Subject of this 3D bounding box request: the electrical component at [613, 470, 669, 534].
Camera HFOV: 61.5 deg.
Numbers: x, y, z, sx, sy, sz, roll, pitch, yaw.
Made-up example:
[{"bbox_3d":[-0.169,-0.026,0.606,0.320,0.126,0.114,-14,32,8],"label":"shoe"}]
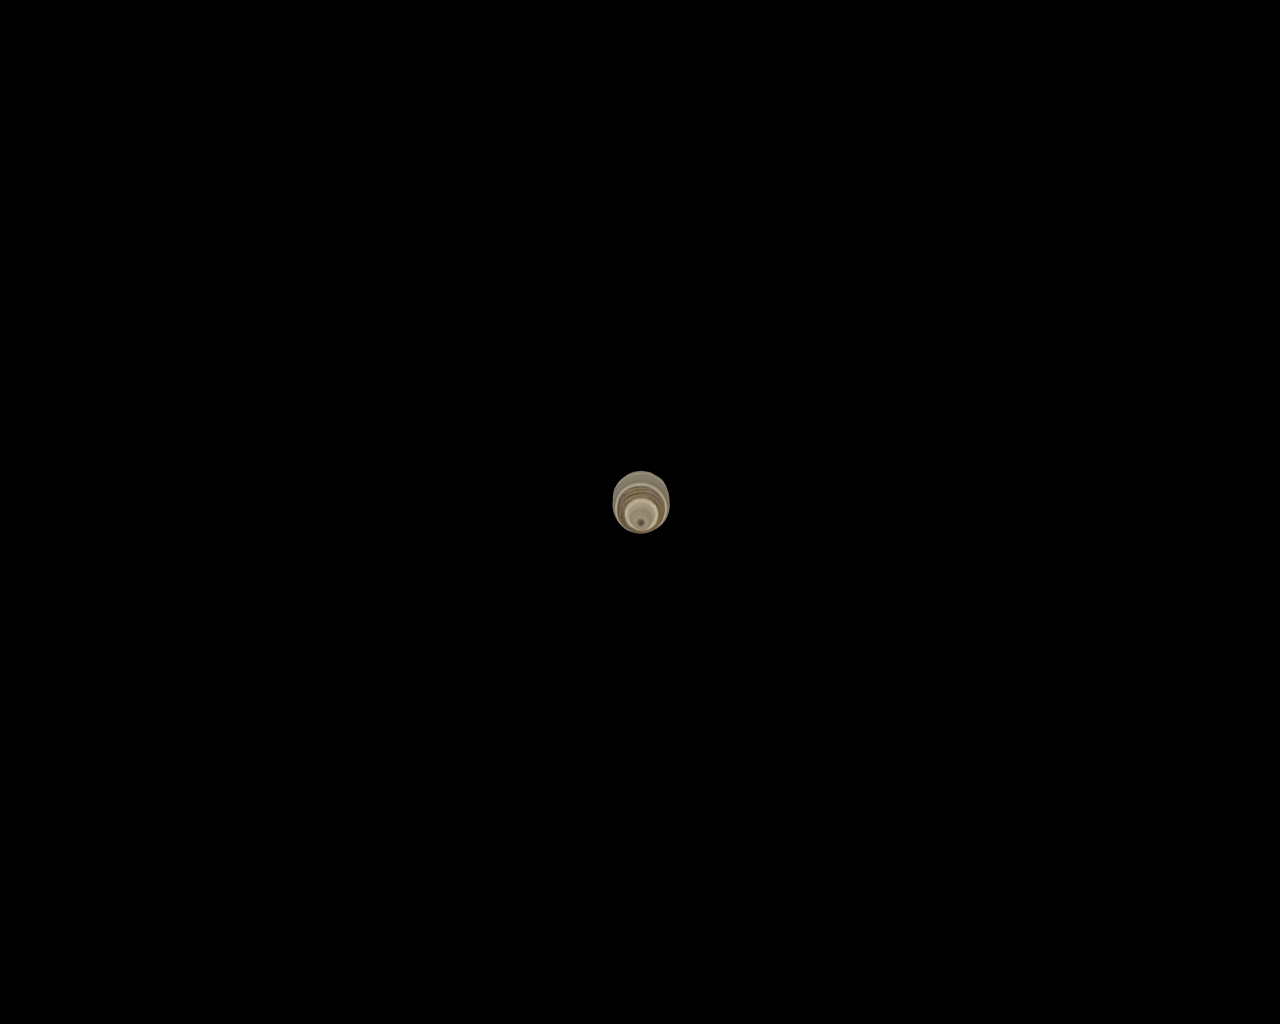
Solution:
[{"bbox_3d":[0.001,-0.003,0.650,0.035,0.035,0.061,0,17,0],"label":"electrical component"}]
